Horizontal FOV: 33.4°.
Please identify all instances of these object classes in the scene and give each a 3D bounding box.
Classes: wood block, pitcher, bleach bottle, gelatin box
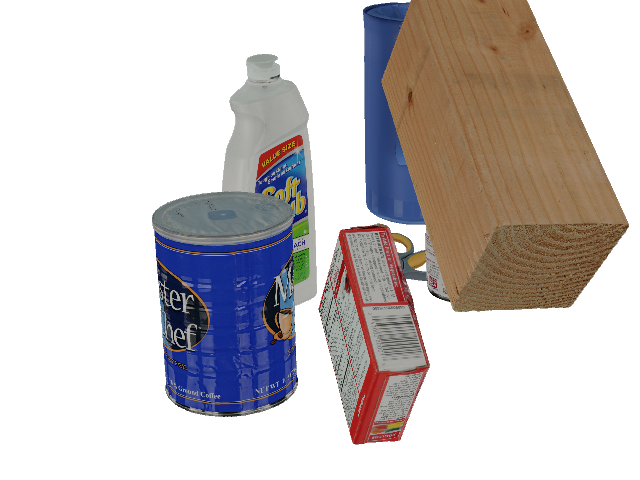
[{"bbox_3d":[0.115,-0.063,0.717,0.090,0.206,0.091,-1,-37,-17],"label":"wood block"},{"bbox_3d":[0.107,-0.143,1.209,0.149,0.243,0.145,-12,25,-31],"label":"pitcher"},{"bbox_3d":[-0.057,-0.054,1.039,0.102,0.251,0.068,-16,28,-26],"label":"bleach bottle"},{"bbox_3d":[0.026,0.048,0.548,0.030,0.089,0.073,-4,-38,-13],"label":"gelatin box"}]

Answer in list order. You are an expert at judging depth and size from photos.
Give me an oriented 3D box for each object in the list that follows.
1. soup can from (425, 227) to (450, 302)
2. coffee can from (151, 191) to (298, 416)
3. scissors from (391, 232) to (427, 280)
[{"bbox_3d":[0.129,-0.003,0.961,0.068,0.102,0.068,-3,23,1],"label":"soup can"},{"bbox_3d":[-0.069,0.045,0.796,0.103,0.140,0.103,-1,20,0],"label":"coffee can"},{"bbox_3d":[0.072,0.030,1.273,0.201,0.016,0.096,-10,41,-42],"label":"scissors"}]
